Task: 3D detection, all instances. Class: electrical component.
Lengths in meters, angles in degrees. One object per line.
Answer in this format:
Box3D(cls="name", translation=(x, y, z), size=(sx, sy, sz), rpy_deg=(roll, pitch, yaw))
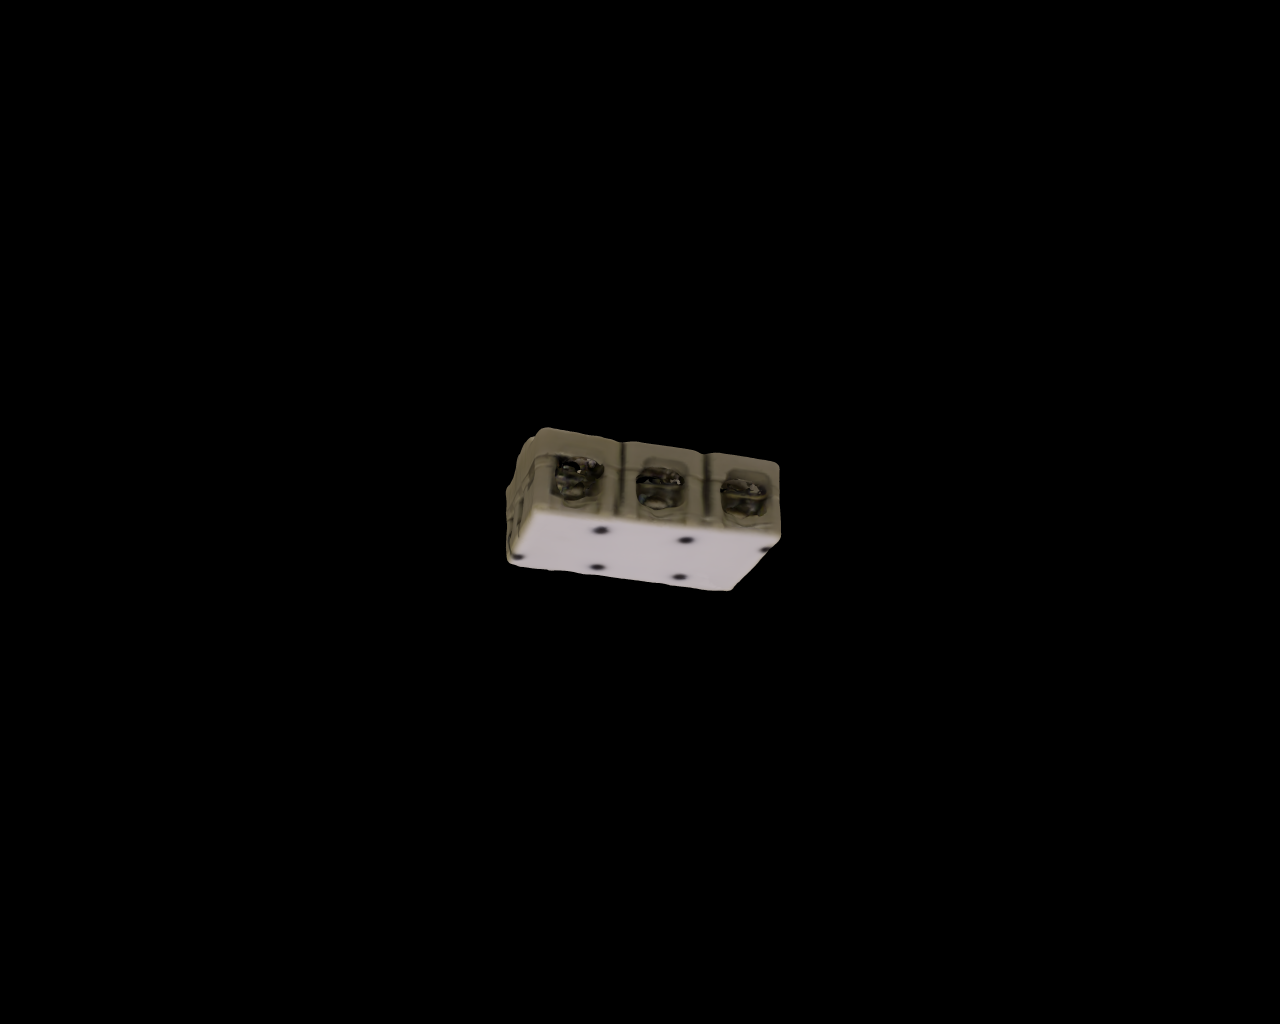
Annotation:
Box3D(cls="electrical component", translation=(0.001, -0.003, 0.650), size=(0.150, 0.062, 0.089), rpy_deg=(8, -28, -16))
